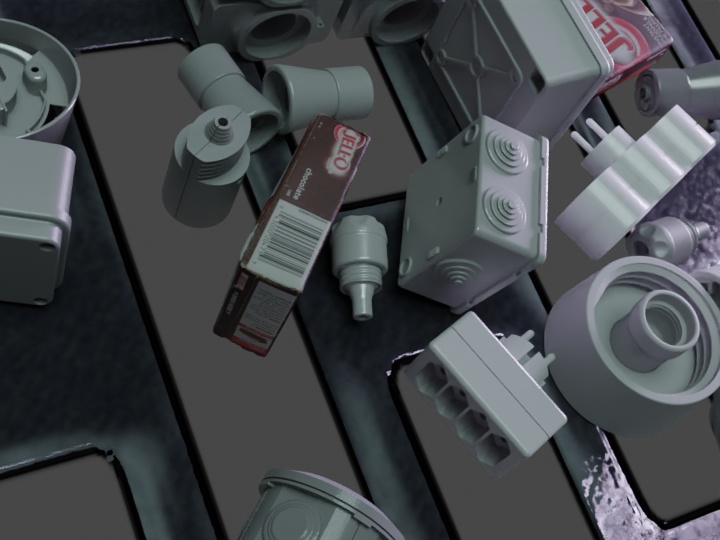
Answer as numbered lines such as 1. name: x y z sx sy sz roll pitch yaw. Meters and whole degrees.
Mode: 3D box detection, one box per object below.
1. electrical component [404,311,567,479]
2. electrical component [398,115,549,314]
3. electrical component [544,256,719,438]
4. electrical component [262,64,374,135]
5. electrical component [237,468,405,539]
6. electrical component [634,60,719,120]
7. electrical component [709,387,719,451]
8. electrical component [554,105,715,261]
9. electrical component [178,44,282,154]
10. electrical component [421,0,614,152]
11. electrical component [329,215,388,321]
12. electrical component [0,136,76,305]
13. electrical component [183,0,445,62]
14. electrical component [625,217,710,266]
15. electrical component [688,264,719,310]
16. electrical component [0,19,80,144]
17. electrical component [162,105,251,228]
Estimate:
1. electrical component: 0.084 0.063 0.630 0.076 0.047 0.083 -36 79 -31
2. electrical component: 0.066 -0.033 0.645 0.048 0.100 0.099 21 58 -23
3. electrical component: 0.176 0.043 0.665 0.108 0.060 0.108 8 61 -15
4. electrical component: -0.025 -0.111 0.688 0.065 0.044 0.044 -10 67 -29
5. electrical component: -0.022 0.138 0.535 0.080 0.080 0.051 31 63 -2
6. electrical component: 0.236 -0.131 0.791 0.065 0.044 0.044 -5 65 -17
7. electrical component: 0.263 0.101 0.674 0.079 0.044 0.077 32 46 -19
8. electrical component: 0.176 -0.073 0.731 0.073 0.052 0.138 46 58 7
9. electrical component: -0.083 -0.107 0.665 0.044 0.044 0.065 -25 69 -29
10. electrical component: 0.099 -0.139 0.706 0.056 0.108 0.108 -17 70 -24
11. electrical component: 0.000 0.000 0.641 0.035 0.035 0.061 5 65 -17
12. electrical component: -0.208 -0.028 0.556 0.113 0.078 0.057 8 59 -16
13. electrical component: -0.012 -0.198 0.699 0.186 0.105 0.060 -12 68 -25
14. electrical component: 0.211 -0.020 0.726 0.061 0.035 0.035 -17 70 -29
15. electrical component: 0.244 0.021 0.705 0.047 0.055 0.055 -18 71 -30
16. electrical component: -0.209 -0.096 0.600 0.099 0.064 0.099 8 61 -16
17. electrical component: -0.086 -0.062 0.615 0.043 0.081 0.043 8 61 -15
